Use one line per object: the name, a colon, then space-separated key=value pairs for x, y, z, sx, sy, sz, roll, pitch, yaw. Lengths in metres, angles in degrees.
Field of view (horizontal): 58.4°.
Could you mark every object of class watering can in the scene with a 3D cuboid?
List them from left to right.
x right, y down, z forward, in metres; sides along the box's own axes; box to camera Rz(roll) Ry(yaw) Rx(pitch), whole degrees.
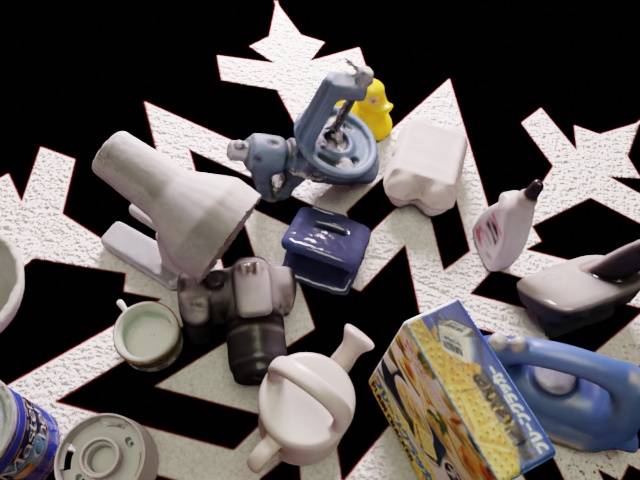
watering can: x=-0.011 y=0.162 z=0.596 sx=0.101 sy=0.194 sz=0.173 roll=18 pitch=61 yaw=4

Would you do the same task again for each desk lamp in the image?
desk lamp: x=-0.173 y=-0.023 z=0.668 sx=0.203 sy=0.213 sz=0.118 roll=29 pitch=63 yaw=10

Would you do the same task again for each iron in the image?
iron: x=0.263 y=0.152 z=0.661 sx=0.258 sy=0.141 sz=0.119 roll=18 pitch=61 yaw=4

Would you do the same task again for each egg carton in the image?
egg carton: x=0.154 y=-0.110 z=0.831 sx=0.107 sy=0.069 sz=0.150 roll=17 pitch=61 yaw=3

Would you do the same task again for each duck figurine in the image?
duck figurine: x=0.069 y=-0.211 z=0.867 sx=0.104 sy=0.086 sz=0.078 roll=42 pitch=66 yaw=16

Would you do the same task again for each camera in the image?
camera: x=-0.094 y=0.097 z=0.676 sx=0.143 sy=0.101 sz=0.136 roll=-5 pitch=62 yaw=-9

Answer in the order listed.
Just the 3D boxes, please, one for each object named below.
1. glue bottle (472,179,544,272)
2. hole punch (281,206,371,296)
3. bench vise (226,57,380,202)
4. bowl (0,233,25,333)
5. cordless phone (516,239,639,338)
glue bottle: x=0.247 y=-0.027 z=0.738 sx=0.037 sy=0.173 sz=0.078 roll=-13 pitch=64 yaw=-12
hole punch: x=0.007 y=0.003 z=0.743 sx=0.108 sy=0.091 sz=0.101 roll=18 pitch=61 yaw=4
bench vise: x=-0.009 y=-0.128 z=0.738 sx=0.208 sy=0.220 sz=0.121 roll=-22 pitch=66 yaw=-17
bowl: x=-0.424 y=0.068 z=0.671 sx=0.167 sy=0.075 sz=0.167 roll=3 pitch=62 yaw=-5
cordless phone: x=0.343 y=0.039 z=0.706 sx=0.148 sy=0.185 sz=0.094 roll=-20 pitch=65 yaw=-16
